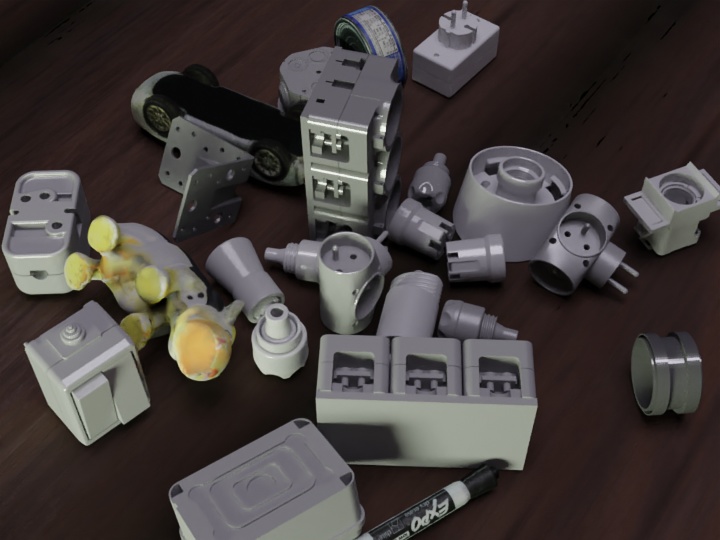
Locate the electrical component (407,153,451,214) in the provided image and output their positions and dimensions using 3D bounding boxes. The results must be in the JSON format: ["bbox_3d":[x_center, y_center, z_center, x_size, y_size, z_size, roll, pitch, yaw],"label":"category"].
[{"bbox_3d":[0.064,-0.079,0.951,0.035,0.035,0.061,13,50,10],"label":"electrical component"}]

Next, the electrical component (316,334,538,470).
[{"bbox_3d":[0.046,0.092,0.774,0.150,0.089,0.061,2,50,1],"label":"electrical component"}]

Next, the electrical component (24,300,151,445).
[{"bbox_3d":[-0.196,0.074,0.784,0.062,0.096,0.061,-35,59,-25],"label":"electrical component"}]

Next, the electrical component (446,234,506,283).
[{"bbox_3d":[0.095,-0.008,0.890,0.046,0.040,0.040,-5,51,3],"label":"electrical component"}]

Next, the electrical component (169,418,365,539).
[{"bbox_3d":[-0.062,0.163,0.727,0.113,0.057,0.078,-26,42,-20],"label":"electrical component"}]

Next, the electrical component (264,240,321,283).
[{"bbox_3d":[-0.049,-0.009,0.893,0.061,0.035,0.035,8,51,11],"label":"electrical component"}]

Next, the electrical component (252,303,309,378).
[{"bbox_3d":[-0.062,0.051,0.826,0.043,0.062,0.043,0,50,0],"label":"electrical component"}]

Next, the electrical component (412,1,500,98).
[{"bbox_3d":[0.094,-0.225,1.045,0.047,0.075,0.083,32,57,23],"label":"electrical component"}]

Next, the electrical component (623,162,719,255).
[{"bbox_3d":[0.265,-0.050,0.908,0.081,0.063,0.042,-19,54,-14],"label":"electrical component"}]

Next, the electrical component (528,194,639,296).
[{"bbox_3d":[0.192,-0.011,0.886,0.079,0.044,0.077,35,68,8],"label":"electrical component"}]

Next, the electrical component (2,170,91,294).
[{"bbox_3d":[-0.258,-0.029,0.893,0.054,0.059,0.095,-2,51,-1],"label":"electrical component"}]

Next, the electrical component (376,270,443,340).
[{"bbox_3d":[0.040,0.034,0.852,0.043,0.043,0.081,10,51,8],"label":"electrical component"}]

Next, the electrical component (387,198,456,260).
[{"bbox_3d":[0.053,-0.034,0.911,0.046,0.040,0.040,28,56,15],"label":"electrical component"}]

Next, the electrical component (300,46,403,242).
[{"bbox_3d":[-0.002,-0.094,0.888,0.062,0.150,0.089,12,51,11],"label":"electrical component"}]

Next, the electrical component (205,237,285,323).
[{"bbox_3d":[-0.091,0.011,0.874,0.044,0.044,0.065,-28,61,-21],"label":"electrical component"}]

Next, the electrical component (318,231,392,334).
[{"bbox_3d":[0.000,0.000,0.858,0.044,0.077,0.079,28,55,21],"label":"electrical component"}]

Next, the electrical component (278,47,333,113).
[{"bbox_3d":[-0.038,-0.167,1.013,0.080,0.051,0.080,0,51,0],"label":"electrical component"}]

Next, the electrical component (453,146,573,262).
[{"bbox_3d":[0.134,-0.061,0.932,0.099,0.064,0.099,6,39,-4],"label":"electrical component"}]

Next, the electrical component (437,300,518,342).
[{"bbox_3d":[0.094,0.046,0.848,0.061,0.035,0.035,14,52,9],"label":"electrical component"}]
